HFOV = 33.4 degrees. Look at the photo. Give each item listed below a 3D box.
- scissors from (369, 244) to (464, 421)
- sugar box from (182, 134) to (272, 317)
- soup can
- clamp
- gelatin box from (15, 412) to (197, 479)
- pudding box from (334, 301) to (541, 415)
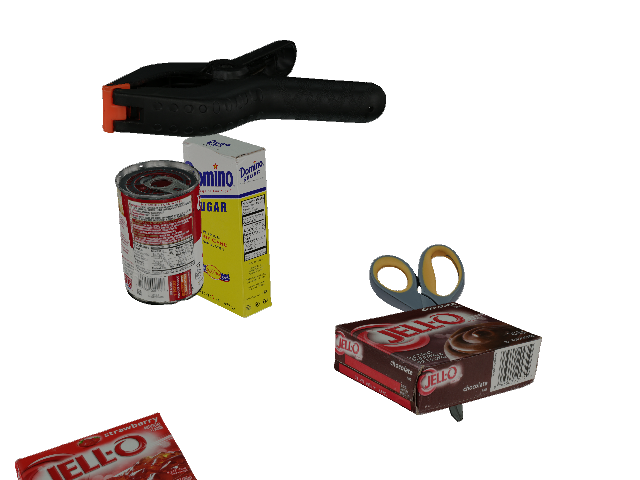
[{"bbox_3d":[0.083,0.073,0.931,0.096,0.016,0.201,6,42,8],"label":"scissors"},{"bbox_3d":[-0.097,-0.017,1.110,0.048,0.176,0.093,-23,29,-38],"label":"sugar box"},{"bbox_3d":[-0.131,-0.006,0.879,0.068,0.102,0.068,0,28,0],"label":"soup can"},{"bbox_3d":[-0.058,-0.097,0.670,0.171,0.039,0.120,-6,22,-24],"label":"clamp"},{"bbox_3d":[-0.120,0.138,0.599,0.089,0.030,0.073,-16,28,-20],"label":"gelatin box"},{"bbox_3d":[0.079,0.077,0.729,0.113,0.039,0.090,-6,18,-36],"label":"pudding box"}]
